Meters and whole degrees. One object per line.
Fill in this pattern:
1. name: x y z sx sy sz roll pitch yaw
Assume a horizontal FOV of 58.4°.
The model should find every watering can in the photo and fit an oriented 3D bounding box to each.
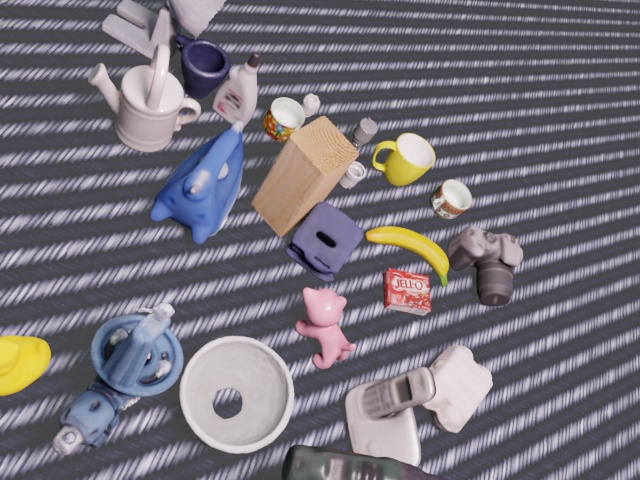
1. watering can: -0.285 -0.239 0.944 0.173 0.193 0.101 -11 68 -30

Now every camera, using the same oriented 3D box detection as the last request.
1. camera: 0.343 0.053 1.152 0.143 0.100 0.137 20 56 -16

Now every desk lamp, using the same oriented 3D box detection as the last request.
1. desk lamp: -0.276 -0.430 1.043 0.203 0.213 0.118 27 55 -10

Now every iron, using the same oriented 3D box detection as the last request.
1. iron: -0.178 -0.127 0.968 0.119 0.141 0.258 29 54 -9

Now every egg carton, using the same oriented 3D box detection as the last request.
1. egg carton: 0.233 0.257 1.004 0.107 0.069 0.151 47 54 4

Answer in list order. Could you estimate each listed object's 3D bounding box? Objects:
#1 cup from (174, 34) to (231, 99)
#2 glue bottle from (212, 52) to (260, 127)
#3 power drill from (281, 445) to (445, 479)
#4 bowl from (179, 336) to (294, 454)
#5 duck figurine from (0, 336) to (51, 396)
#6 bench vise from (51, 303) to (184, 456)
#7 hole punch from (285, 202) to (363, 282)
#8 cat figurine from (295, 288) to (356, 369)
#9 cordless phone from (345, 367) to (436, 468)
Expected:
1. cup: -0.233 -0.321 1.077 0.118 0.094 0.092 40 53 -1
2. glue bottle: -0.143 -0.282 1.052 0.078 0.173 0.037 34 54 -5
3. power drill: 0.045 0.337 0.779 0.230 0.208 0.075 19 56 -16
4. bowl: -0.127 0.230 0.836 0.168 0.074 0.167 12 59 -20
5. duck figurine: -0.403 0.152 0.736 0.105 0.086 0.077 -16 71 -32
6. bench vise: -0.240 0.173 0.722 0.122 0.219 0.207 22 56 -14
7. hole punch: 0.009 0.004 1.020 0.109 0.091 0.101 36 54 -4
8. cat figurine: 0.014 0.134 0.933 0.067 0.117 0.127 -25 76 -34
9. cordless phone: 0.119 0.275 0.865 0.094 0.184 0.147 -1 64 -27
